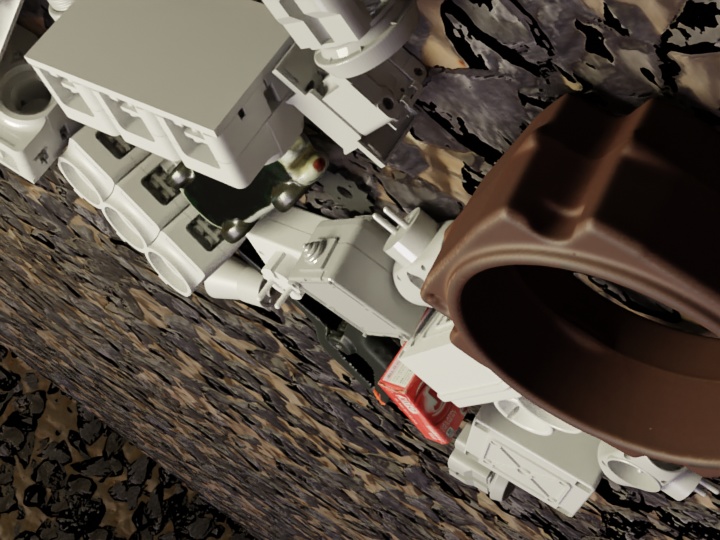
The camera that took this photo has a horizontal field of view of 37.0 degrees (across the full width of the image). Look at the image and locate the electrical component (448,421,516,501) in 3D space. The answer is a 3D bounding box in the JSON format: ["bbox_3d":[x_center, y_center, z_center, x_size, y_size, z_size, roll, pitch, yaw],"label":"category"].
[{"bbox_3d":[0.120,0.176,0.992,0.057,0.058,0.078,29,159,22],"label":"electrical component"}]

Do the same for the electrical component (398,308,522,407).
[{"bbox_3d":[0.084,0.045,0.723,0.057,0.078,0.113,41,159,-8],"label":"electrical component"}]

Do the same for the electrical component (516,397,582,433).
[{"bbox_3d":[0.141,0.073,0.729,0.058,0.057,0.078,44,158,-25],"label":"electrical component"}]

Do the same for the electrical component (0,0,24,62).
[{"bbox_3d":[-0.295,-0.166,0.758,0.079,0.121,0.063,33,-156,5],"label":"electrical component"}]

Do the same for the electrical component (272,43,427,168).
[{"bbox_3d":[-0.001,-0.100,0.585,0.081,0.042,0.064,40,158,-16],"label":"electrical component"}]

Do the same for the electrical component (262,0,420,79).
[{"bbox_3d":[-0.008,-0.129,0.510,0.078,0.058,0.057,7,143,51],"label":"electrical component"}]

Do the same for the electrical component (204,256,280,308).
[{"bbox_3d":[-0.106,0.012,0.996,0.065,0.044,0.044,15,153,32],"label":"electrical component"}]

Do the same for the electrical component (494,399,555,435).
[{"bbox_3d":[0.131,0.089,0.794,0.055,0.047,0.055,30,159,13],"label":"electrical component"}]

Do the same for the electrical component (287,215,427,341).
[{"bbox_3d":[0.000,0.000,0.763,0.096,0.061,0.062,36,161,-27],"label":"electrical component"}]

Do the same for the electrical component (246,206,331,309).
[{"bbox_3d":[-0.050,-0.003,0.825,0.083,0.075,0.047,21,156,33],"label":"electrical component"}]

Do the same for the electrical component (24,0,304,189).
[{"bbox_3d":[-0.107,-0.117,0.640,0.150,0.089,0.061,24,157,27],"label":"electrical component"}]

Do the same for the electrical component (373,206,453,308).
[{"bbox_3d":[0.043,-0.014,0.706,0.079,0.043,0.077,39,159,-11],"label":"electrical component"}]

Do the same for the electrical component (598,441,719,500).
[{"bbox_3d":[0.221,0.139,0.773,0.079,0.044,0.077,34,160,1],"label":"electrical component"}]

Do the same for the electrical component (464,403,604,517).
[{"bbox_3d":[0.146,0.142,0.875,0.109,0.056,0.108,30,159,13],"label":"electrical component"}]

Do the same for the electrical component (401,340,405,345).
[{"bbox_3d":[0.064,0.068,0.861,0.065,0.044,0.044,47,157,-19],"label":"electrical component"}]

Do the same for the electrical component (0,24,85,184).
[{"bbox_3d":[-0.296,-0.152,0.851,0.150,0.089,0.061,32,159,8],"label":"electrical component"}]

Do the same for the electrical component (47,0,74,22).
[{"bbox_3d":[-0.181,-0.176,0.689,0.043,0.043,0.062,17,153,39],"label":"electrical component"}]

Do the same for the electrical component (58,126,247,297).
[{"bbox_3d":[-0.171,-0.054,0.882,0.150,0.061,0.089,46,159,-3],"label":"electrical component"}]
